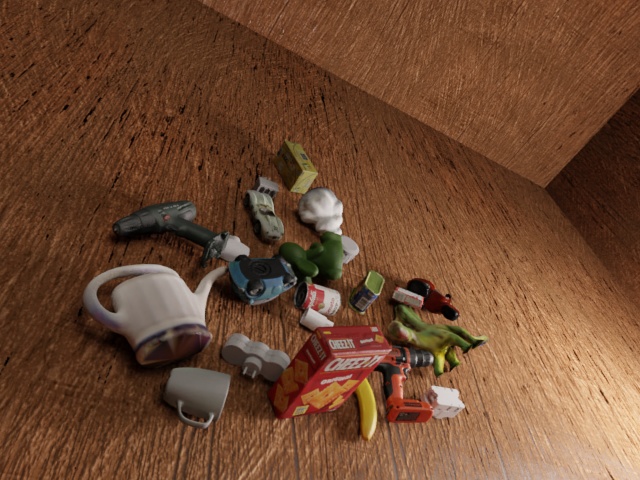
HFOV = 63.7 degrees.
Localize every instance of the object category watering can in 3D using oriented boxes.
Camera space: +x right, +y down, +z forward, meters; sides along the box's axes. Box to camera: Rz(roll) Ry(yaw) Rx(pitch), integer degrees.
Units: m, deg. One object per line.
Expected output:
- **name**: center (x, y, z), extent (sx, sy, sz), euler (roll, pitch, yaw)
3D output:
- **watering can**: center (-0.285, 0.132, 1.026), extent (0.348, 0.102, 0.228), euler (-2, 47, -48)

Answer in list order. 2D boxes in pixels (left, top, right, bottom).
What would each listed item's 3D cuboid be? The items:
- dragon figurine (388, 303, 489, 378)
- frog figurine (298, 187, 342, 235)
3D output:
- **dragon figurine**: center (0.323, 0.252, 1.465), extent (0.246, 0.120, 0.411), euler (41, 21, 26)
- **frog figurine**: center (0.005, -0.080, 1.599), extent (0.137, 0.120, 0.163), euler (-10, 53, -8)
